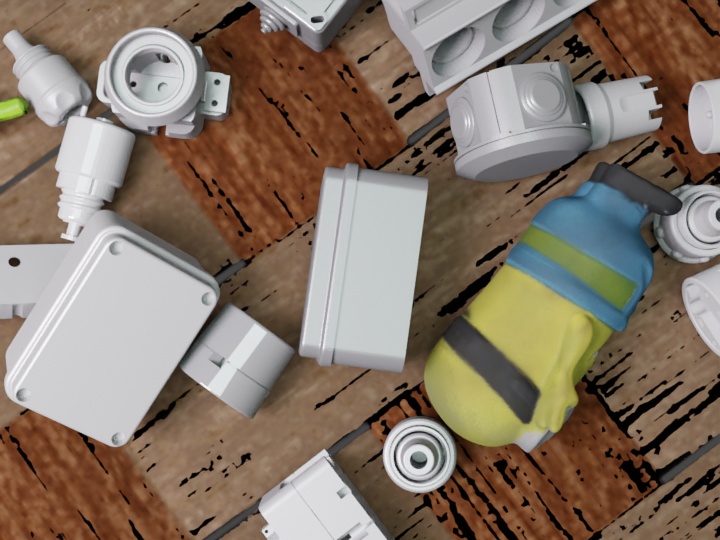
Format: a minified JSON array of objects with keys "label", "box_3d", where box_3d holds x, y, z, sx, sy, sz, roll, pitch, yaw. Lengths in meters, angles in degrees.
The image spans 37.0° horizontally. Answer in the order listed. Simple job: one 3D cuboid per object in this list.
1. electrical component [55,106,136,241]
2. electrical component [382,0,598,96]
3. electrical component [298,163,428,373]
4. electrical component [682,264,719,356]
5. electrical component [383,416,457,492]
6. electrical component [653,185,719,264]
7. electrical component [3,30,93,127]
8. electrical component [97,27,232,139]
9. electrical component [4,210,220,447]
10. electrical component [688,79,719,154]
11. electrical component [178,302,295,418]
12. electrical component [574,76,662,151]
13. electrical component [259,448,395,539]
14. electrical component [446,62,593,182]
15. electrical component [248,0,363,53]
[{"label":"electrical component","box_3d":[-0.161,-0.055,0.638,0.040,0.040,0.078,15,87,0]},{"label":"electrical component","box_3d":[0.078,-0.166,0.633,0.121,0.078,0.063,-31,60,-2]},{"label":"electrical component","box_3d":[0.000,0.000,0.620,0.057,0.078,0.113,8,87,-3]},{"label":"electrical component","box_3d":[0.226,0.019,0.635,0.047,0.055,0.055,-27,88,-6]},{"label":"electrical component","box_3d":[0.035,0.107,0.621,0.043,0.062,0.043,0,85,4]},{"label":"electrical component","box_3d":[0.203,-0.029,0.632,0.048,0.062,0.048,0,87,-1]},{"label":"electrical component","box_3d":[-0.191,-0.117,0.644,0.035,0.035,0.061,-39,86,-3]},{"label":"electrical component","box_3d":[-0.118,-0.110,0.633,0.078,0.057,0.058,7,87,-1]},{"label":"electrical component","box_3d":[-0.141,0.033,0.607,0.078,0.057,0.113,31,94,-26]},{"label":"electrical component","box_3d":[0.244,-0.077,0.645,0.077,0.044,0.079,-7,88,-1]},{"label":"electrical component","box_3d":[-0.071,0.052,0.628,0.055,0.055,0.047,36,84,1]},{"label":"electrical component","box_3d":[0.153,-0.096,0.647,0.046,0.040,0.040,-13,87,-8]},{"label":"electrical component","box_3d":[-0.016,0.158,0.624,0.056,0.050,0.089,-37,89,-3]},{"label":"electrical component","box_3d":[0.091,-0.084,0.625,0.080,0.080,0.051,-11,82,-2]},{"label":"electrical component","box_3d":[-0.027,-0.176,0.636,0.062,0.061,0.096,37,87,1]}]
